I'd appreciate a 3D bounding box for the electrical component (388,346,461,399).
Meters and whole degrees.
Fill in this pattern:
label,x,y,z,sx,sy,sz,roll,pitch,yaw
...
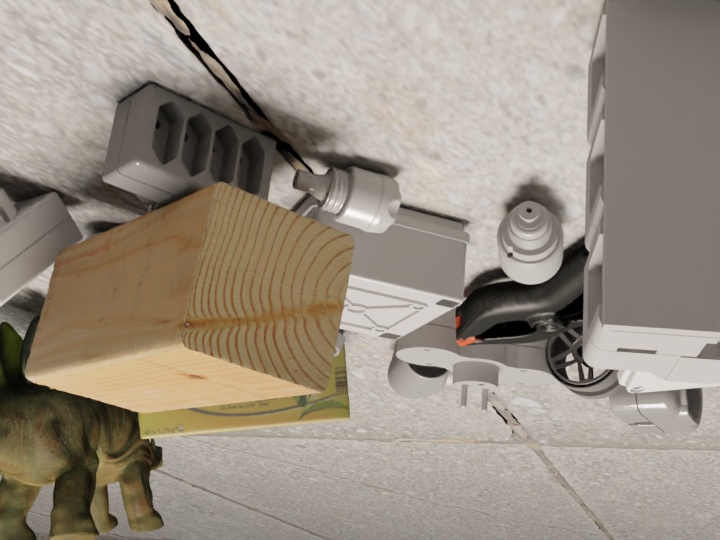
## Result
label,x,y,z,sx,sy,sz,roll,pitch,yaw
electrical component,0.070,0.085,0.935,0.079,0.044,0.077,8,160,-7

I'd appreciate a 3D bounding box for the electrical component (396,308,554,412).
label,x,y,z,sx,sy,sz,roll,pitch,yaw
electrical component,0.094,0.077,0.866,0.138,0.073,0.052,14,158,-20

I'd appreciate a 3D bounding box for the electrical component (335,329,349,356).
label,x,y,z,sx,sy,sz,roll,pitch,yaw
electrical component,-0.038,0.032,0.804,0.078,0.057,0.058,-7,156,30

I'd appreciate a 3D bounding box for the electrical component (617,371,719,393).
label,x,y,z,sx,sy,sz,roll,pitch,yaw
electrical component,0.223,0.028,0.680,0.109,0.056,0.108,-4,149,-4

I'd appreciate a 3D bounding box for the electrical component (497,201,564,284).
label,x,y,z,sx,sy,sz,roll,pitch,yaw
electrical component,0.103,-0.020,0.649,0.040,0.040,0.078,2,160,10

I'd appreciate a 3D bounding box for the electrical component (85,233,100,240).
label,x,y,z,sx,sy,sz,roll,pitch,yaw
electrical component,-0.173,0.011,0.781,0.054,0.059,0.095,7,160,-4

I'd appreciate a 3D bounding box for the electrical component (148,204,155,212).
label,x,y,z,sx,sy,sz,roll,pitch,yaw
electrical component,-0.091,-0.024,0.686,0.043,0.043,0.081,-12,153,39

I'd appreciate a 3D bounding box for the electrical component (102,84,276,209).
label,x,y,z,sx,sy,sz,roll,pitch,yaw
electrical component,-0.104,-0.056,0.600,0.083,0.047,0.076,22,155,-36

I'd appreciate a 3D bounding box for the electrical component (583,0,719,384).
label,x,y,z,sx,sy,sz,roll,pitch,yaw
electrical component,0.141,-0.034,0.442,0.089,0.150,0.061,4,158,5

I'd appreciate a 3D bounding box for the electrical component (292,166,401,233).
label,x,y,z,sx,sy,sz,roll,pitch,yaw
electrical component,-0.009,-0.044,0.624,0.061,0.035,0.035,16,158,-19

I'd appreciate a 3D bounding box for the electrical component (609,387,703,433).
label,x,y,z,sx,sy,sz,roll,pitch,yaw
electrical component,0.259,0.106,0.929,0.059,0.053,0.095,-7,156,31

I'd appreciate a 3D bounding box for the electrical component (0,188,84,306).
label,x,y,z,sx,sy,sz,roll,pitch,yaw
electrical component,-0.235,-0.027,0.688,0.047,0.083,0.075,-10,116,37

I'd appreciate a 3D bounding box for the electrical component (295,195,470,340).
label,x,y,z,sx,sy,sz,roll,pitch,yaw
electrical component,0.000,0.000,0.708,0.109,0.056,0.109,13,159,-19
